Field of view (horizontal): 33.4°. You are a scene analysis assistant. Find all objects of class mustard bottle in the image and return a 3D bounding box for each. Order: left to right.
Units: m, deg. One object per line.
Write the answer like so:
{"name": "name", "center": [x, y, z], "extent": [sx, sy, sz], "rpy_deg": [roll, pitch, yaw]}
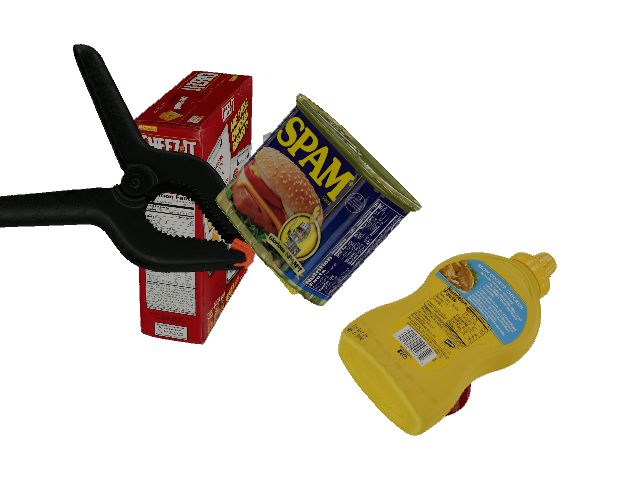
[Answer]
{"name": "mustard bottle", "center": [0.113, 0.062, 0.832], "extent": [0.191, 0.096, 0.058], "rpy_deg": [-32, -26, -25]}

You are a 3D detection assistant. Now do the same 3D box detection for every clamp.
{"name": "clamp", "center": [-0.138, -0.047, 0.792], "extent": [0.210, 0.164, 0.036], "rpy_deg": [23, -19, 0]}

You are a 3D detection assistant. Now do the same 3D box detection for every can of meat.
{"name": "can of meat", "center": [-0.004, -0.024, 0.637], "extent": [0.057, 0.084, 0.102], "rpy_deg": [30, 16, -51]}

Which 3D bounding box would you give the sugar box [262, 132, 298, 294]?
{"name": "sugar box", "center": [-0.034, -0.035, 1.272], "extent": [0.048, 0.176, 0.093], "rpy_deg": [-13, 26, -19]}

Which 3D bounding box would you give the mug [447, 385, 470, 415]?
{"name": "mug", "center": [0.116, 0.113, 1.048], "extent": [0.093, 0.081, 0.117], "rpy_deg": [26, 42, 35]}

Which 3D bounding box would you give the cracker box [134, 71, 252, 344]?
{"name": "cracker box", "center": [-0.118, -0.035, 1.010], "extent": [0.072, 0.214, 0.164], "rpy_deg": [7, 25, 10]}
